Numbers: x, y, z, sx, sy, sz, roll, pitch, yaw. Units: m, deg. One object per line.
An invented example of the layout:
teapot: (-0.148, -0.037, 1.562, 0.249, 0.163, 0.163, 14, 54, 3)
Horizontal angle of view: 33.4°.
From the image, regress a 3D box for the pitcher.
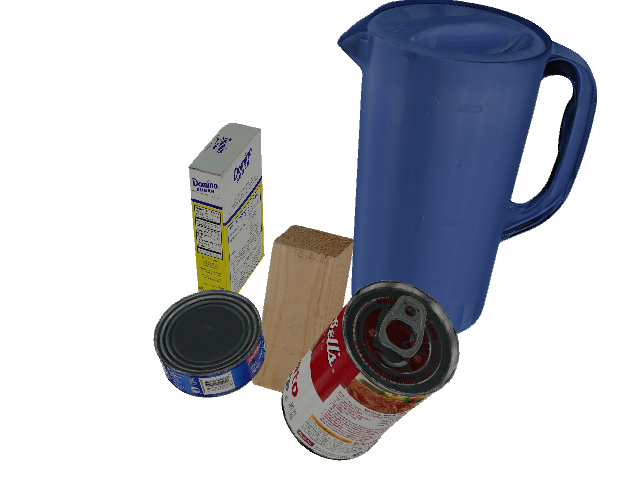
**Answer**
pitcher: (0.098, -0.049, 0.807, 0.144, 0.243, 0.149, -20, 38, -36)

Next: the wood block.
wood block: (-0.024, 0.095, 1.434, 0.090, 0.206, 0.090, 14, 20, 13)

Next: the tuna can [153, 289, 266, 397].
tuna can: (-0.086, 0.082, 0.846, 0.086, 0.086, 0.034, 0, -44, 9)

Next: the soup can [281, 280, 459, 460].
soup can: (0.026, 0.076, 0.603, 0.068, 0.068, 0.102, 0, -30, -24)

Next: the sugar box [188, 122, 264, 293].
sugar box: (-0.098, -0.029, 1.139, 0.048, 0.176, 0.093, 14, 41, 18)
